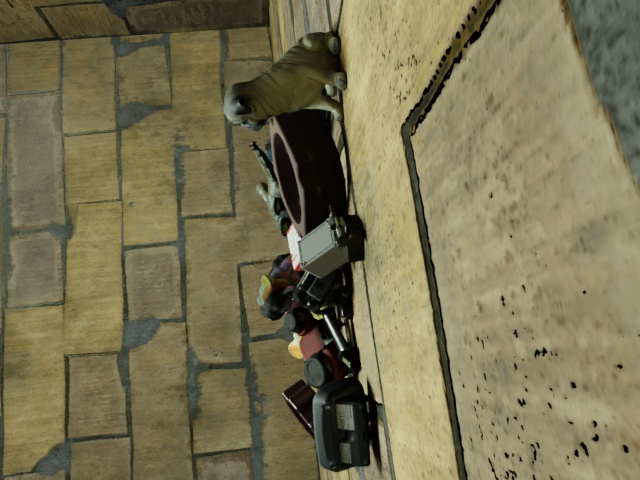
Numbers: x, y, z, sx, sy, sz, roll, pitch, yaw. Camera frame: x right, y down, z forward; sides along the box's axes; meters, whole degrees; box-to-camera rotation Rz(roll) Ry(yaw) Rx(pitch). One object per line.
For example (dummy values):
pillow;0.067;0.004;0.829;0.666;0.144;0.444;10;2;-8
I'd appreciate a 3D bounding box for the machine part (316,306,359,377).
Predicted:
machine part;0.037;0.189;1.015;0.139;0.039;0.084;62;177;24

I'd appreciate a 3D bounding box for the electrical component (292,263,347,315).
electrical component;-0.002;0.077;1.018;0.115;0.058;0.134;-61;3;0

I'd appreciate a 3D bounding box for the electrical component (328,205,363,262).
electrical component;0.039;-0.009;0.830;0.102;0.045;0.078;-106;13;-63

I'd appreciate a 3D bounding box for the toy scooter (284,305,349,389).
toy scooter;0.013;0.212;1.093;0.075;0.135;0.184;-43;63;34

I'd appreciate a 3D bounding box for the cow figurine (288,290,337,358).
cow figurine;-0.018;0.190;1.236;0.167;0.068;0.098;-62;-11;24

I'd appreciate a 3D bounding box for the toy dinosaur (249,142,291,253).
toy dinosaur;-0.090;-0.089;1.416;0.470;0.105;0.199;60;180;-38

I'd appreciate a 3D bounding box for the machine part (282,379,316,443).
machine part;-0.004;0.358;1.065;0.179;0.056;0.179;48;164;19

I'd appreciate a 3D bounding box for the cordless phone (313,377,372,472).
cordless phone;0.052;0.300;0.942;0.184;0.089;0.146;-29;-66;-75

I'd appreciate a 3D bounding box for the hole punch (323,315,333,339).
hole punch;0.003;0.210;1.340;0.115;0.092;0.142;38;-150;-46

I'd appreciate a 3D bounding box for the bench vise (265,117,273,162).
bench vise;-0.055;-0.214;1.300;0.240;0.129;0.223;39;-149;-68

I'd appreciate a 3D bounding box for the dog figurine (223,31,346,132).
dog figurine;-0.063;-0.265;0.869;0.121;0.191;0.172;91;173;-50

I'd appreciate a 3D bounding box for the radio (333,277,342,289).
radio;-0.002;-0.003;1.156;0.131;0.073;0.229;149;114;-83

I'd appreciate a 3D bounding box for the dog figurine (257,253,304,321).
dog figurine;-0.081;0.099;1.241;0.219;0.108;0.191;109;-173;-74

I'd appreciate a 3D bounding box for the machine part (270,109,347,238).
machine part;-0.022;-0.120;0.977;0.200;0.087;0.202;90;162;-51

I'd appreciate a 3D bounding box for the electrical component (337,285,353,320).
electrical component;0.047;0.119;1.015;0.094;0.021;0.063;108;155;-76

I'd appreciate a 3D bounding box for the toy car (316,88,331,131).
toy car;-0.018;-0.264;1.011;0.201;0.073;0.056;90;171;-50
